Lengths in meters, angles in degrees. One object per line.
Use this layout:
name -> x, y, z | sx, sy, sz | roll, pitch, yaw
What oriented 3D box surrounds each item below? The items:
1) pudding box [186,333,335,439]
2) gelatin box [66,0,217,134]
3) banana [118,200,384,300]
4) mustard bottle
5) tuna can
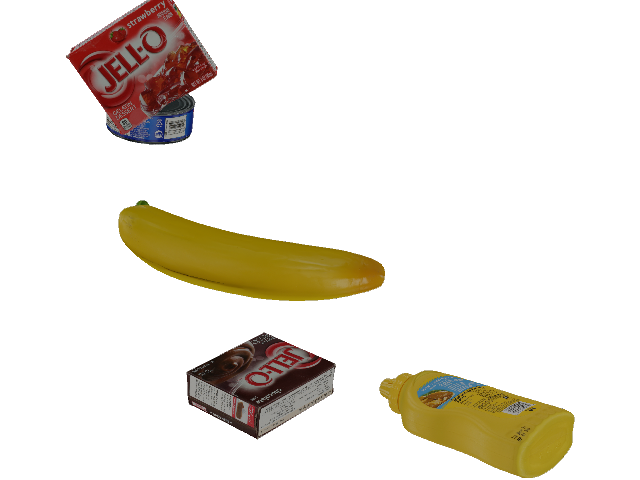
pudding box -> -0.054, 0.132, 0.991 | 0.090, 0.039, 0.113 | 19, 29, 34
gelatin box -> -0.133, -0.134, 0.803 | 0.089, 0.073, 0.030 | -30, 20, 8
banana -> -0.059, 0.005, 0.673 | 0.198, 0.037, 0.069 | 17, 35, 27
mustard bottle -> 0.135, 0.165, 1.013 | 0.192, 0.058, 0.096 | 14, 22, 40
tuna can -> -0.167, -0.124, 1.047 | 0.086, 0.034, 0.086 | 6, 25, -3
